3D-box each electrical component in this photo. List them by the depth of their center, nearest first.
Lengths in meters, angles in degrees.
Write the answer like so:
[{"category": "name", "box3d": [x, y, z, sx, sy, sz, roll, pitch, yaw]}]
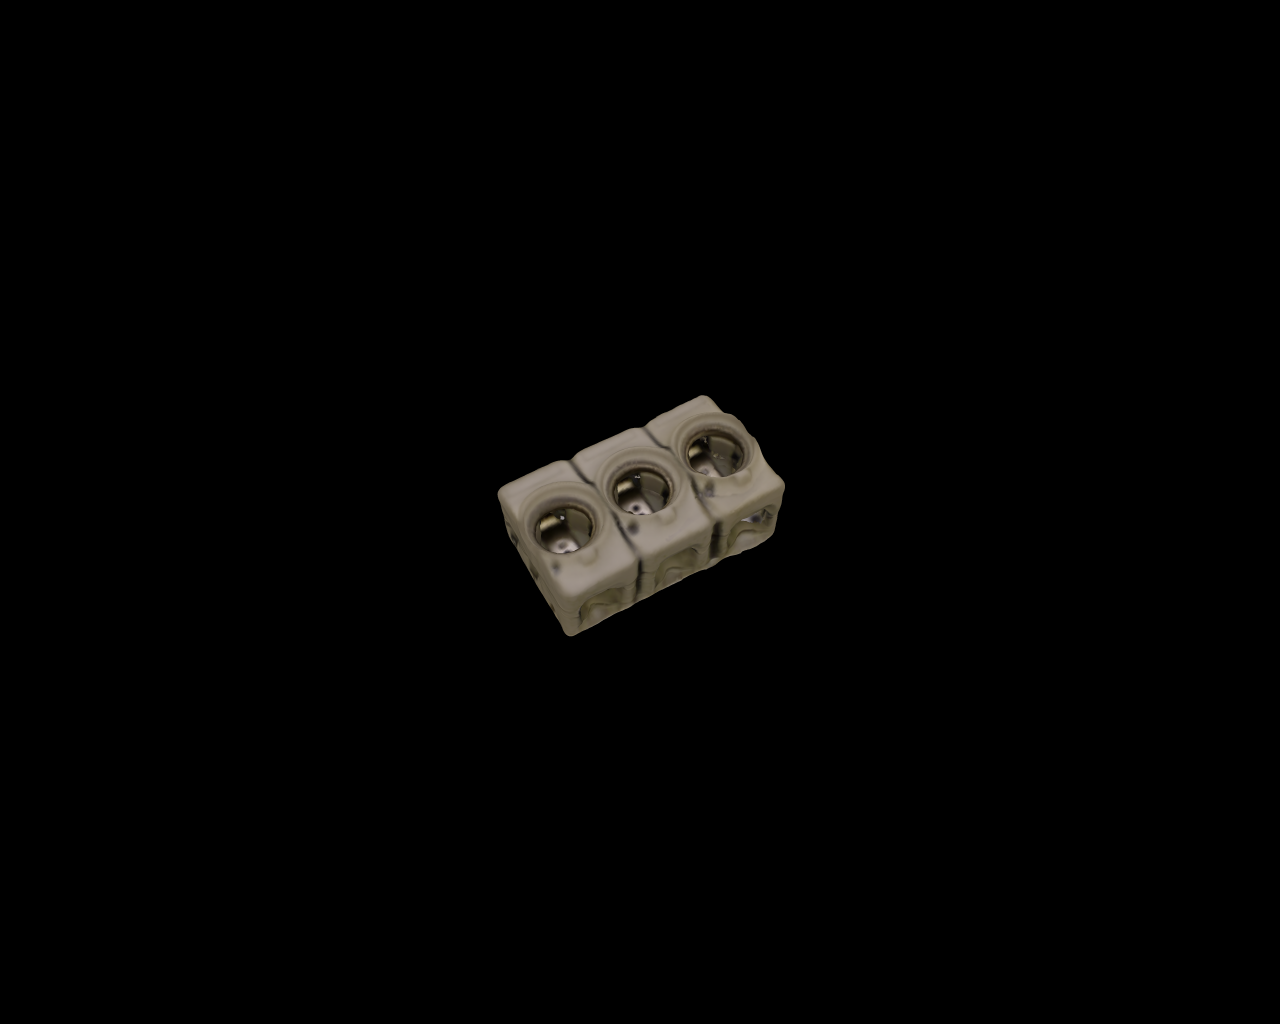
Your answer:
[{"category": "electrical component", "box3d": [0.001, -0.003, 0.650, 0.150, 0.089, 0.061, -26, -30, -16]}]
